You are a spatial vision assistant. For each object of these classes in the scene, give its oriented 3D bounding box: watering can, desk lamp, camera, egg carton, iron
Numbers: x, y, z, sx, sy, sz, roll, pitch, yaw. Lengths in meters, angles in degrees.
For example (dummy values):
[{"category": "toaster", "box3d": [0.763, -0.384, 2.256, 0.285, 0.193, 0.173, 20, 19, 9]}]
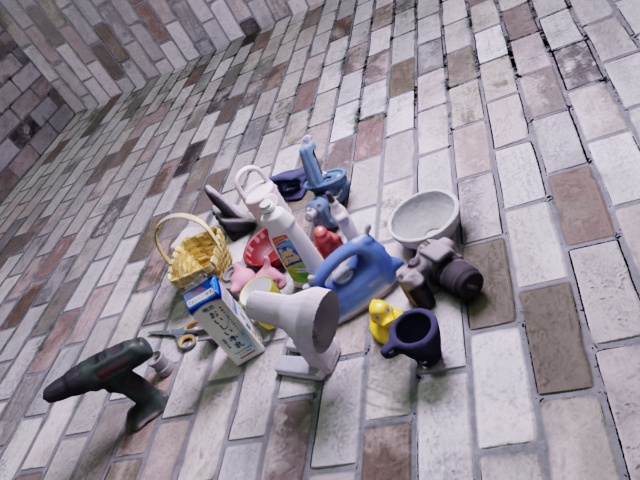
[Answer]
[{"category": "watering can", "box3d": [-0.160, -0.122, 1.586, 0.172, 0.195, 0.101, 6, 50, 42]}, {"category": "desk lamp", "box3d": [-0.040, 0.178, 1.112, 0.202, 0.214, 0.118, -3, 44, 35]}, {"category": "camera", "box3d": [0.240, 0.068, 1.128, 0.143, 0.101, 0.136, -39, 35, -10]}, {"category": "egg carton", "box3d": [-0.368, 0.015, 1.691, 0.149, 0.070, 0.107, 0, 46, 38]}, {"category": "iron", "box3d": [0.045, 0.082, 1.226, 0.258, 0.142, 0.118, -38, 35, -8]}]

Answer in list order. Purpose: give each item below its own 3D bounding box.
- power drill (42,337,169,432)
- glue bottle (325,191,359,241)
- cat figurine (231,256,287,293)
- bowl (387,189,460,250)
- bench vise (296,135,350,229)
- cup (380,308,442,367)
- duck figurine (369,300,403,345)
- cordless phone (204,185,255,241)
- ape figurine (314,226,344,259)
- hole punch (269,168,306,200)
[{"category": "power drill", "box3d": [-0.444, 0.324, 1.251, 0.230, 0.209, 0.075, -38, 35, -8]}, {"category": "glue bottle", "box3d": [0.054, -0.048, 1.350, 0.037, 0.174, 0.078, -30, 35, 4]}, {"category": "cat figurine", "box3d": [-0.162, 0.093, 1.394, 0.128, 0.118, 0.067, -41, 36, -13]}, {"category": "bowl", "box3d": [0.239, -0.032, 1.274, 0.167, 0.075, 0.167, -21, 36, 16]}, {"category": "bench vise", "box3d": [0.005, -0.149, 1.470, 0.121, 0.220, 0.207, -20, 37, 18]}, {"category": "cup", "box3d": [0.172, 0.193, 1.034, 0.118, 0.095, 0.091, -35, 35, -3]}, {"category": "duck figurine", "box3d": [0.124, 0.151, 1.130, 0.077, 0.086, 0.104, -34, 35, -2]}, {"category": "cordless phone", "box3d": [-0.279, -0.103, 1.664, 0.094, 0.185, 0.147, -39, 35, -9]}, {"category": "ape figurine", "box3d": [0.013, 0.005, 1.389, 0.077, 0.092, 0.076, -26, 35, 9]}, {"category": "hole punch", "box3d": [-0.092, -0.179, 1.695, 0.108, 0.091, 0.101, -3, 44, 35]}]
